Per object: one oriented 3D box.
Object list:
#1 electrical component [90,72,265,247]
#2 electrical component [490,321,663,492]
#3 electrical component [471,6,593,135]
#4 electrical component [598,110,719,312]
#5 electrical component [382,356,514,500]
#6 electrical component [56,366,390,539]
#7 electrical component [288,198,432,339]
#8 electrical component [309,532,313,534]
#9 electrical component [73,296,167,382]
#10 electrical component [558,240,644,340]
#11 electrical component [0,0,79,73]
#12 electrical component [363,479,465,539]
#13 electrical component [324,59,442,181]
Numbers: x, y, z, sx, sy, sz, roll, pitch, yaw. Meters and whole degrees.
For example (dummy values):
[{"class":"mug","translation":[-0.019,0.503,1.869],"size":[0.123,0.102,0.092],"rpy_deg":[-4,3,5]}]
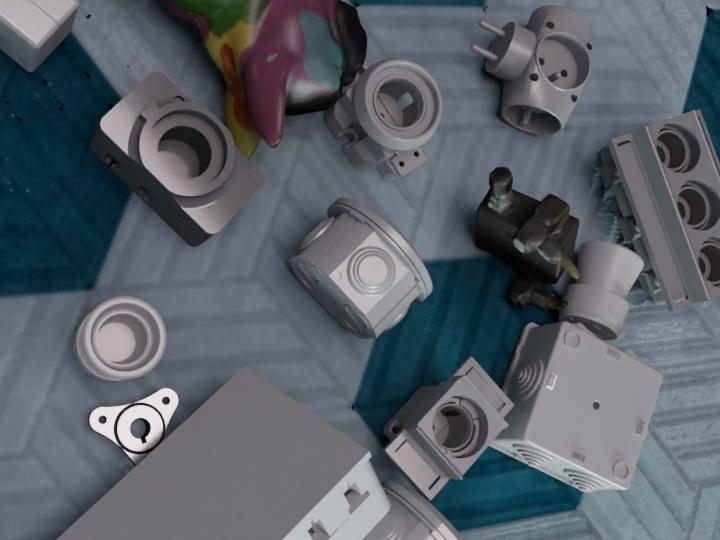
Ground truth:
[{"class":"electrical component","translation":[-0.106,-0.064,0.625],"size":[0.089,0.056,0.050],"rpy_deg":[45,69,-10]},{"class":"electrical component","translation":[0.142,0.089,0.702],"size":[0.100,0.048,0.099],"rpy_deg":[27,72,-16]},{"class":"electrical component","translation":[0.112,-0.142,0.728],"size":[0.079,0.044,0.077],"rpy_deg":[23,74,-16]},{"class":"electrical component","translation":[0.216,-0.040,0.743],"size":[0.079,0.063,0.121],"rpy_deg":[-20,90,-23]},{"class":"electrical component","translation":[0.049,0.096,0.657],"size":[0.081,0.064,0.042],"rpy_deg":[-44,99,-21]},{"class":"electrical component","translation":[-0.086,0.153,0.566],"size":[0.186,0.105,0.060],"rpy_deg":[-43,136,-21]},{"class":"electrical component","translation":[0.000,0.000,0.645],"size":[0.051,0.080,0.080],"rpy_deg":[-45,99,-15]},{"class":"electrical component","translation":[-0.037,0.191,0.616],"size":[0.080,0.051,0.080],"rpy_deg":[3,81,-21]},{"class":"electrical component","translation":[-0.135,0.040,0.599],"size":[0.045,0.055,0.045],"rpy_deg":[3,81,-21]},{"class":"electrical component","translation":[0.162,0.014,0.724],"size":[0.045,0.045,0.055],"rpy_deg":[26,74,-16]},{"class":"electrical component","translation":[-0.215,-0.143,0.599],"size":[0.083,0.047,0.075],"rpy_deg":[40,70,-12]},{"class":"electrical component","translation":[0.029,0.167,0.631],"size":[0.051,0.080,0.080],"rpy_deg":[-42,98,-16]},{"class":"electrical component","translation":[0.017,-0.099,0.677],"size":[0.058,0.057,0.078],"rpy_deg":[-35,95,-22]}]
